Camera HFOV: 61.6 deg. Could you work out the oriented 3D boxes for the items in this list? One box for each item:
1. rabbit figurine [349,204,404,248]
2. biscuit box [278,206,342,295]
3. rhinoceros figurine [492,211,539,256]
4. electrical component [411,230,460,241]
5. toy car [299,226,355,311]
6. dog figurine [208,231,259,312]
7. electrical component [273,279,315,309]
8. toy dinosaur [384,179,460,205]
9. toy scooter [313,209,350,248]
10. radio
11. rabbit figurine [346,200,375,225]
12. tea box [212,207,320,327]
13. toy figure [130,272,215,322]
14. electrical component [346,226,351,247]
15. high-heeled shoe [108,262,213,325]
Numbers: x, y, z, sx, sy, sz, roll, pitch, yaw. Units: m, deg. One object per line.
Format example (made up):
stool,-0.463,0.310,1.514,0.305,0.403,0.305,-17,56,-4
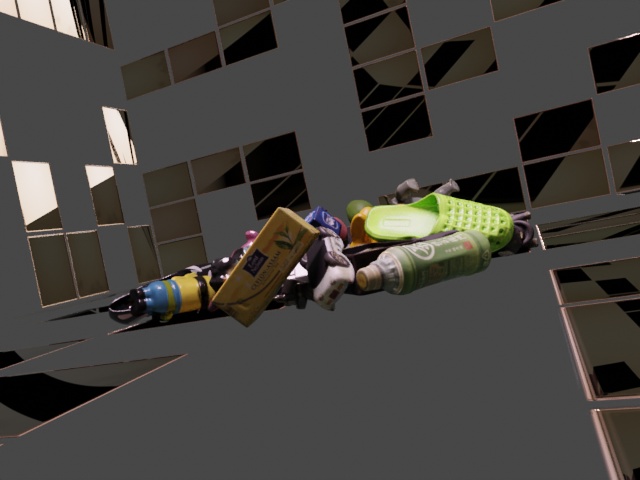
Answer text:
rabbit figurine,0.123,0.011,1.112,0.173,0.162,0.122,-30,5,23
biscuit box,-0.047,0.027,0.996,0.202,0.063,0.059,-44,15,26
rhinoceros figurine,0.361,-0.011,1.053,0.112,0.073,0.190,-10,1,4
electrical component,0.222,0.019,0.911,0.119,0.074,0.048,-16,2,-6
toy car,0.009,0.039,0.828,0.056,0.073,0.202,30,14,-15
dog figurine,-0.139,0.081,1.120,0.109,0.191,0.219,-8,37,35
electrical component,-0.036,0.090,0.873,0.078,0.045,0.102,20,-10,-23
toy dinosaur,0.245,-0.063,1.378,0.404,0.131,0.192,3,-38,-39
toy scooter,-0.002,-0.003,1.104,0.075,0.135,0.184,-20,31,30
radio,0.079,0.047,0.948,0.131,0.073,0.230,-11,0,-18
rabbit figurine,0.109,-0.013,1.264,0.121,0.170,0.159,-13,1,-40
tea box,-0.077,0.037,0.799,0.169,0.068,0.098,-55,-2,3
toy figure,-0.290,0.118,1.096,0.180,0.082,0.089,-3,14,-41
electrical component,0.129,0.007,1.508,0.058,0.114,0.134,-10,1,-43
high-heeled shoe,-0.330,0.102,1.156,0.249,0.086,0.145,-35,-21,0
